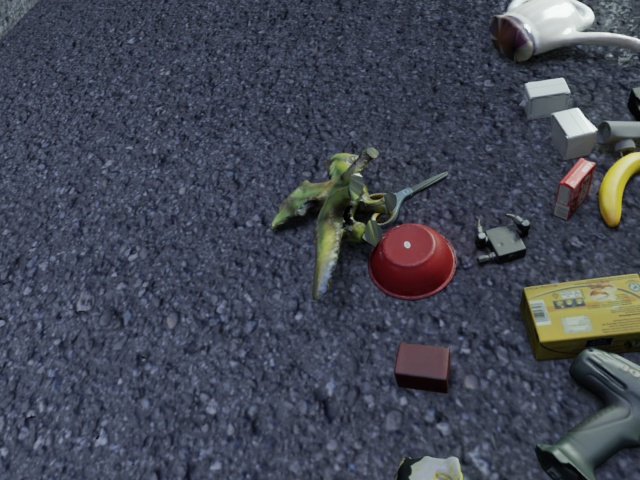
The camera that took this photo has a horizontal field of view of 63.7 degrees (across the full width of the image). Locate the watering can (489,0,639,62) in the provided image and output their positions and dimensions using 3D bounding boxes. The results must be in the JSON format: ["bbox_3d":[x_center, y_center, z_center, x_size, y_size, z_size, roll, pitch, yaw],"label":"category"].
[{"bbox_3d":[0.551,-0.493,1.212,0.225,0.101,0.355,-27,49,-6],"label":"watering can"}]

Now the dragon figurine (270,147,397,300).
[{"bbox_3d":[0.003,-0.050,1.002,0.241,0.120,0.419,-8,38,43],"label":"dragon figurine"}]
